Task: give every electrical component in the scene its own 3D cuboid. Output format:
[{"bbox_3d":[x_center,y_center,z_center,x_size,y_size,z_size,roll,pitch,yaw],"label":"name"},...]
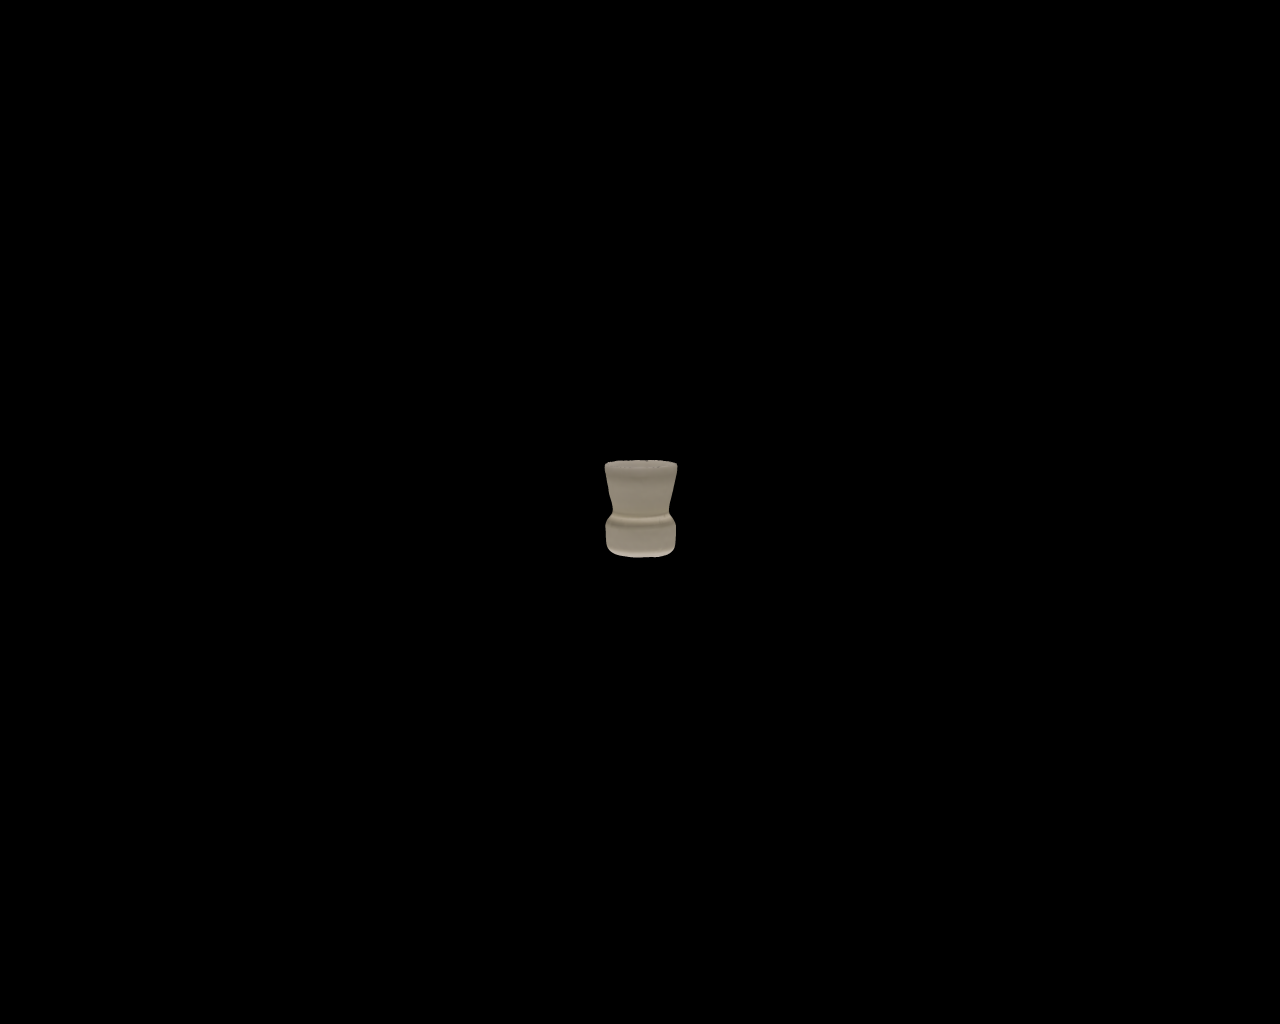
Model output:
[{"bbox_3d":[0.001,-0.003,0.650,0.045,0.055,0.045,0,9,0],"label":"electrical component"}]
